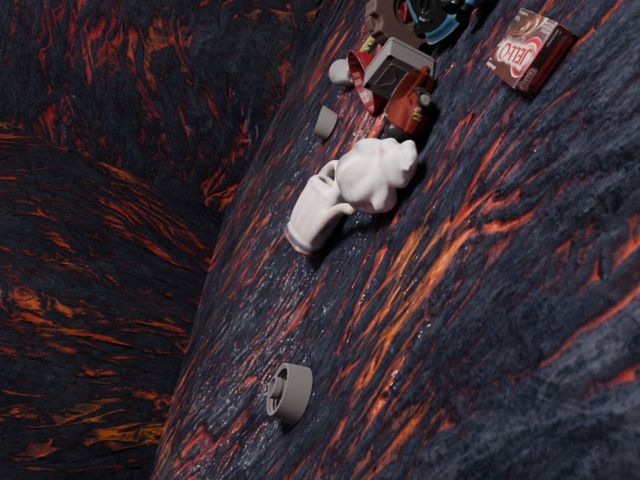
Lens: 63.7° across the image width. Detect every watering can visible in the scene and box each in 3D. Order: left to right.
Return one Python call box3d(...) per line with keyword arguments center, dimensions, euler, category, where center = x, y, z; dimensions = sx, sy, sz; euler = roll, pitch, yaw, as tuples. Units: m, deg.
box3d(center=(0.004, -0.058, 1.159), dimensions=(0.221, 0.103, 0.354), euler=(-62, 16, 19), category="watering can")

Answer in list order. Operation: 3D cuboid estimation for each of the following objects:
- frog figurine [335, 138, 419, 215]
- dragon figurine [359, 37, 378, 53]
box3d(center=(0.105, -0.115, 0.916), dimensions=(0.159, 0.123, 0.137), euler=(-1, 99, 63), category="frog figurine")
box3d(center=(0.221, -0.629, 1.339), dimensions=(0.402, 0.122, 0.248), euler=(-45, 9, 47), category="dragon figurine")
